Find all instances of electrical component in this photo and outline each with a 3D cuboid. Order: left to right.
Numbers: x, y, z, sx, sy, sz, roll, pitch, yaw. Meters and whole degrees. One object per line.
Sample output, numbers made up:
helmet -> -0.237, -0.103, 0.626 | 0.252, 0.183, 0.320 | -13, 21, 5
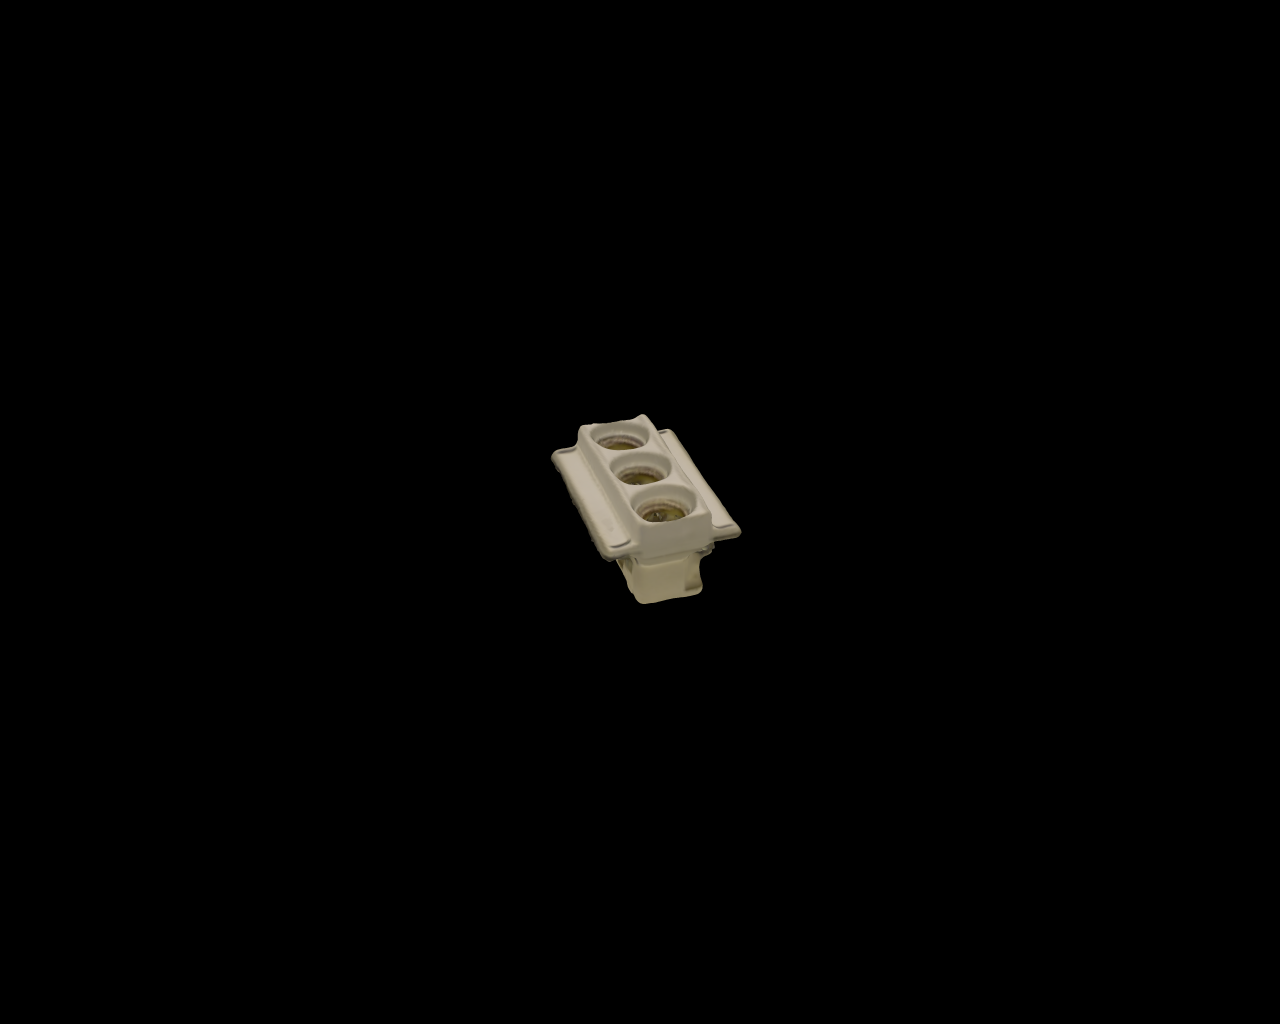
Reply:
electrical component -> 0.001, -0.003, 0.650 | 0.079, 0.063, 0.121 | -10, 35, -15
